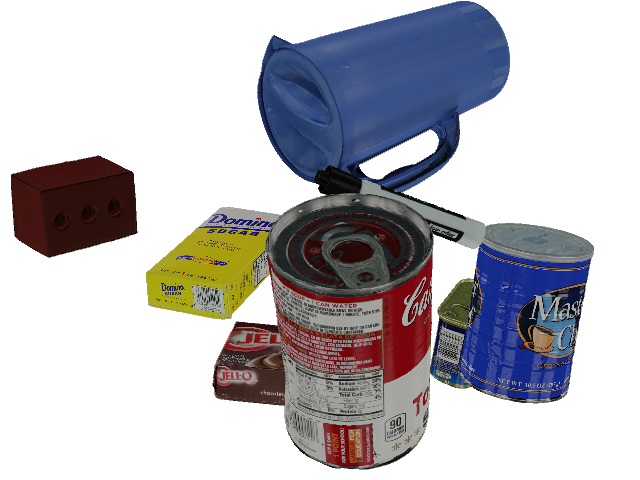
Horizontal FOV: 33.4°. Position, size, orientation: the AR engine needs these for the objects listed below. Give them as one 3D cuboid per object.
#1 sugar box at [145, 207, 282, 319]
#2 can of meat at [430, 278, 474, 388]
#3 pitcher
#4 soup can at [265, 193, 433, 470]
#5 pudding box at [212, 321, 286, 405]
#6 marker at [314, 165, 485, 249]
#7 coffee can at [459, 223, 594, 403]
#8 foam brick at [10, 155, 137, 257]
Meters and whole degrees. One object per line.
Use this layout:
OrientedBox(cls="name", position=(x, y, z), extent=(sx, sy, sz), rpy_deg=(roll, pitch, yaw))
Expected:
OrientedBox(cls="sugar box", position=(-0.102, 0.019, 1.131), extent=(0.093, 0.048, 0.176), rpy_deg=(9, 30, 18))
OrientedBox(cls="can of meat", position=(0.162, 0.104, 1.187), extent=(0.057, 0.084, 0.102), rpy_deg=(18, 30, 19))
OrientedBox(cls="pitcher", position=(0.074, -0.147, 1.049), extent=(0.242, 0.149, 0.145), rpy_deg=(-24, 31, -30))
OrientedBox(cls="soup can", position=(0.014, 0.041, 0.459), extent=(0.068, 0.102, 0.068), rpy_deg=(-2, 35, 1))
OrientedBox(cls="pudding box", position=(-0.027, 0.105, 0.911), extent=(0.113, 0.039, 0.090), rpy_deg=(6, 20, 5))
OrientedBox(cls="marker", position=(0.052, -0.022, 0.690), extent=(0.121, 0.020, 0.020), rpy_deg=(20, -7, -19))
OrientedBox(cls="coffee can", position=(0.188, 0.065, 0.984), extent=(0.103, 0.140, 0.103), rpy_deg=(6, 16, -2))
OrientedBox(cls="foam brick", position=(-0.185, -0.027, 0.803), extent=(0.078, 0.053, 0.051), rpy_deg=(-18, 30, -36))
